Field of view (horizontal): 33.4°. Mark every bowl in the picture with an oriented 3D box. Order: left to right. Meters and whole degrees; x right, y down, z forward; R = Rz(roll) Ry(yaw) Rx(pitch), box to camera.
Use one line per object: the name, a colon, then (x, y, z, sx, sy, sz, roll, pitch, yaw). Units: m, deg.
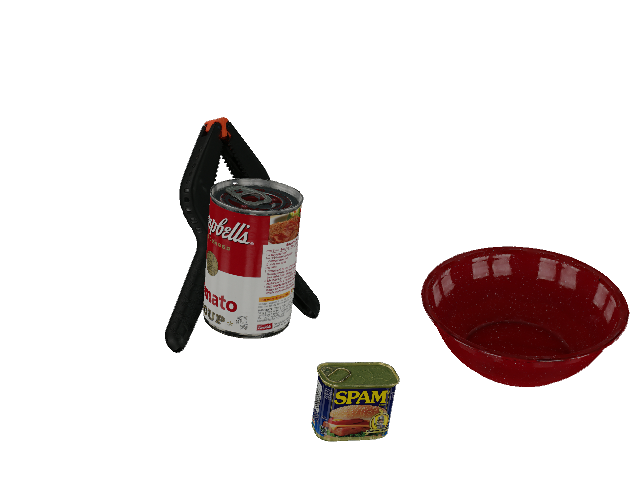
bowl: (0.160, 0.068, 0.854, 0.162, 0.055, 0.162, 0, 31, 0)

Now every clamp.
clamp: (-0.074, -0.008, 0.992, 0.164, 0.210, 0.036, -3, 0, -36)

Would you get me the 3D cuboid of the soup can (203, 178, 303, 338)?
soup can: (-0.051, 0.013, 0.789, 0.068, 0.102, 0.068, 5, 23, -2)

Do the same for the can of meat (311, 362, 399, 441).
can of meat: (0.042, 0.204, 1.347, 0.102, 0.084, 0.057, 1, 23, -16)
